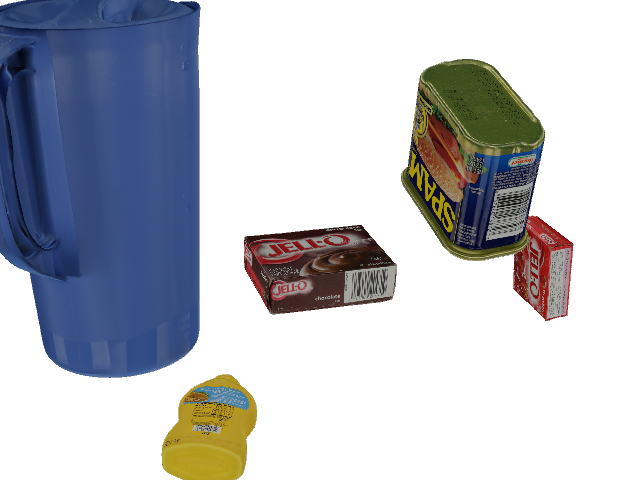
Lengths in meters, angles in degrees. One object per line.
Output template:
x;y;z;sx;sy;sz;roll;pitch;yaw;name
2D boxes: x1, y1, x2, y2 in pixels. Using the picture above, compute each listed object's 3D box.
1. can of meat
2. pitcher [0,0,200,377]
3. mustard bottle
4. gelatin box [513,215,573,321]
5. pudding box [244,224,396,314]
0.094;-0.052;0.664;0.057;0.084;0.102;-10;42;-16;can of meat
-0.145;-0.034;0.694;0.149;0.243;0.145;-7;22;-16;pitcher
-0.128;0.218;1.299;0.096;0.058;0.191;3;23;4;mustard bottle
0.233;0.028;1.128;0.030;0.089;0.073;-11;29;-15;gelatin box
-0.002;0.023;0.918;0.113;0.039;0.090;-4;25;-17;pudding box
